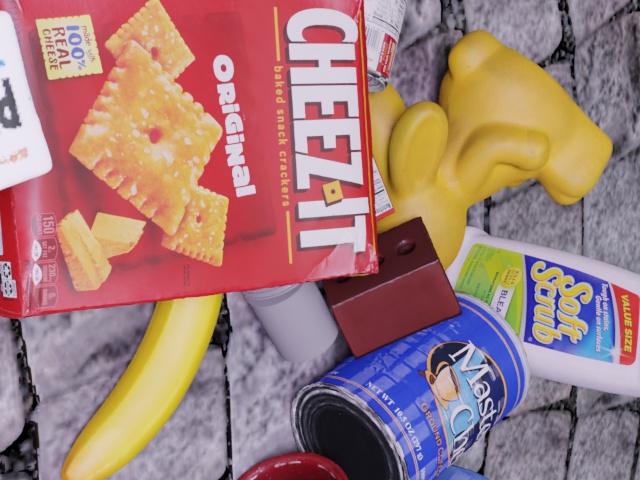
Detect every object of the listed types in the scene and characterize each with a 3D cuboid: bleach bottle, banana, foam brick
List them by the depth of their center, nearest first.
[{"bbox_3d":[-0.094,0.051,0.619,0.069,0.037,0.198,18,82,-28],"label":"banana"},{"bbox_3d":[0.045,0.031,0.699,0.078,0.053,0.051,-25,126,7],"label":"foam brick"},{"bbox_3d":[0.194,0.054,0.756,0.068,0.251,0.102,36,71,-43],"label":"bleach bottle"}]

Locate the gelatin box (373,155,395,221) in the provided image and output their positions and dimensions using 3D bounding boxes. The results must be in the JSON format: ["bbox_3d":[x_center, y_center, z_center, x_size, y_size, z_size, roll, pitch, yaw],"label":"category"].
[{"bbox_3d":[0.002,-0.044,0.685,0.073,0.030,0.089,-27,99,-44],"label":"gelatin box"}]

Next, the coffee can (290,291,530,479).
[{"bbox_3d":[0.064,0.111,0.739,0.140,0.103,0.103,-31,118,-38],"label":"coffee can"}]

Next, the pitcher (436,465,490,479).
[{"bbox_3d":[0.063,0.288,0.751,0.242,0.145,0.149,-48,151,-33],"label":"pitcher"}]

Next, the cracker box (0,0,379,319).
[{"bbox_3d":[-0.073,-0.052,0.563,0.213,0.072,0.164,-6,95,-34],"label":"cracker box"}]

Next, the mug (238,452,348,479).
[{"bbox_3d":[-0.022,0.204,0.688,0.117,0.093,0.081,-28,126,-5],"label":"mug"}]

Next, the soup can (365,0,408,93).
[{"bbox_3d":[0.022,-0.152,0.678,0.068,0.069,0.102,17,85,-46],"label":"soup can"}]
